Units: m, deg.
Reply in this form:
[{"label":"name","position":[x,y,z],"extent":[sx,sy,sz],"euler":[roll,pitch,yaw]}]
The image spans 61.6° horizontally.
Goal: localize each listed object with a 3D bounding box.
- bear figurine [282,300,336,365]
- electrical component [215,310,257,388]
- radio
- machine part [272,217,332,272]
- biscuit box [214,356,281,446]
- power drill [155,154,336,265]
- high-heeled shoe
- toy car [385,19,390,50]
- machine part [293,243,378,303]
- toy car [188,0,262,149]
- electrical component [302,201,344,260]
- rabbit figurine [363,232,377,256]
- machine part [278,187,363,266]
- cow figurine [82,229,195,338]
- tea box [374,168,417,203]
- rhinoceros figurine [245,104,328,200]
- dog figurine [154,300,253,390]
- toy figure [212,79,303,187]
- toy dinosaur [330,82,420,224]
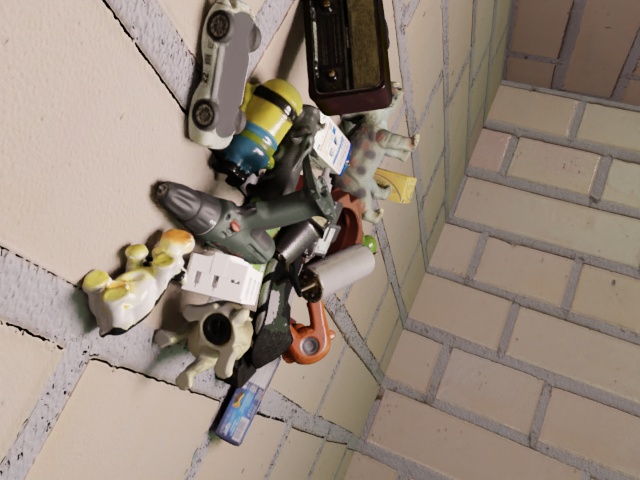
[{"label":"bear figurine","position":[-0.035,0.204,1.149],"extent":[0.196,0.120,0.132],"euler":[130,-62,-81]},{"label":"electrical component","position":[-0.153,0.223,1.065],"extent":[0.115,0.058,0.134],"euler":[-41,144,-50]},{"label":"radio","position":[0.044,-0.326,0.896],"extent":[0.073,0.131,0.229],"euler":[37,48,-68]},{"label":"machine part","position":[-0.037,-0.011,0.945],"extent":[0.139,0.084,0.039],"euler":[-55,-171,-29]},{"label":"biscuit box","position":[-0.150,0.327,1.137],"extent":[0.062,0.059,0.202],"euler":[104,12,-74]},{"label":"power drill","position":[-0.091,-0.046,0.781],"extent":[0.231,0.207,0.086],"euler":[51,16,-54]},{"label":"high-heeled shoe","position":[-0.096,0.117,1.011],"extent":[0.086,0.145,0.248],"euler":[9,126,-34]},{"label":"toy car","position":[0.080,-0.377,1.074],"extent":[0.109,0.103,0.161],"euler":[24,74,-71]},{"label":"machine part","position":[0.033,0.065,1.099],"extent":[0.243,0.079,0.079],"euler":[-24,131,-44]},{"label":"toy car","position":[-0.133,-0.225,0.738],"extent":[0.073,0.056,0.201],"euler":[-11,116,-60]},{"label":"electrical component","position":[-0.001,-0.023,1.021],"extent":[0.075,0.048,0.119],"euler":[4,108,-52]},{"label":"rabbit figurine","position":[0.052,-0.020,1.344],"extent":[0.159,0.121,0.170],"euler":[-27,114,-53]},{"label":"machine part","position":[-0.002,-0.003,1.150],"extent":[0.201,0.087,0.201],"euler":[-40,138,-31]},{"label":"cow figurine","position":[-0.229,0.057,0.715],"extent":[0.167,0.068,0.098],"euler":[-43,151,-46]},{"label":"tea box","position":[0.145,-0.146,1.341],"extent":[0.098,0.170,0.068],"euler":[-11,119,-68]},{"label":"rhinoceros figurine","position":[-0.054,-0.139,0.895],"extent":[0.112,0.073,0.190],"euler":[-12,-127,62]},{"label":"dog figurine","position":[-0.146,0.149,0.879],"extent":[0.190,0.172,0.121],"euler":[-7,77,-68]},{"label":"toy figure","position":[-0.092,-0.167,0.836],"extent":[0.180,0.089,0.082],"euler":[-64,159,-19]},{"label":"toy dinosaur","position":[0.092,-0.172,1.215],"extent":[0.404,0.192,0.131],"euler":[-64,177,10]}]
